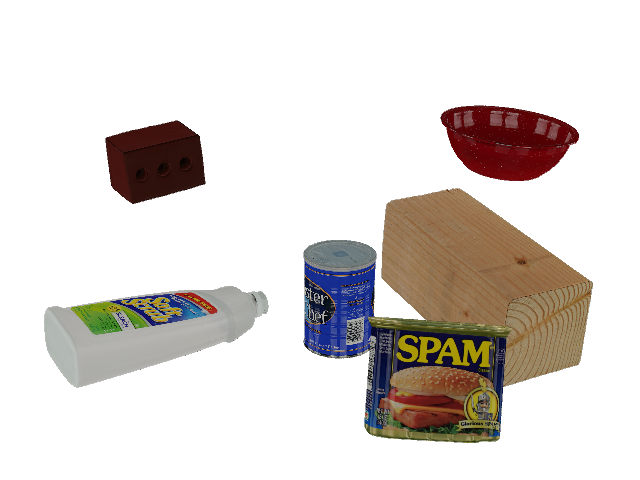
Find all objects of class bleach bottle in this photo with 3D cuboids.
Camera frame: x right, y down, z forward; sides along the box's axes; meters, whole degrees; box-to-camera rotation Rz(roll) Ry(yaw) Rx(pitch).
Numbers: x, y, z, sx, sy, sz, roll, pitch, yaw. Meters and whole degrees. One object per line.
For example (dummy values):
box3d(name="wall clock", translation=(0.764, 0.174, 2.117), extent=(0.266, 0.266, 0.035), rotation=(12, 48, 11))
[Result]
box3d(name="bleach bottle", translation=(-0.179, 0.095, 1.222), extent=(0.250, 0.068, 0.103), rotation=(-13, 32, -31))

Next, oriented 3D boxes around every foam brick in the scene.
box3d(name="foam brick", translation=(-0.157, -0.075, 1.009), extent=(0.078, 0.053, 0.051), rotation=(-18, 31, -24))

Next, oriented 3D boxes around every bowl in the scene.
box3d(name="bowl", translation=(0.218, -0.111, 1.254), extent=(0.162, 0.055, 0.162), rotation=(5, 23, -2))

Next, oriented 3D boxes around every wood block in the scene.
box3d(name="wood block", translation=(0.147, 0.036, 0.996), extent=(0.090, 0.090, 0.206), rotation=(-11, 30, -24))

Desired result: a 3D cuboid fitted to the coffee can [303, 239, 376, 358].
box3d(name="coffee can", translation=(0.027, 0.082, 1.518), extent=(0.103, 0.140, 0.103), rotation=(0, 22, 0))

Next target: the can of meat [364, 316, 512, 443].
box3d(name="can of meat", translation=(0.083, 0.101, 0.775), extent=(0.102, 0.084, 0.057), rotation=(5, -2, -7))
